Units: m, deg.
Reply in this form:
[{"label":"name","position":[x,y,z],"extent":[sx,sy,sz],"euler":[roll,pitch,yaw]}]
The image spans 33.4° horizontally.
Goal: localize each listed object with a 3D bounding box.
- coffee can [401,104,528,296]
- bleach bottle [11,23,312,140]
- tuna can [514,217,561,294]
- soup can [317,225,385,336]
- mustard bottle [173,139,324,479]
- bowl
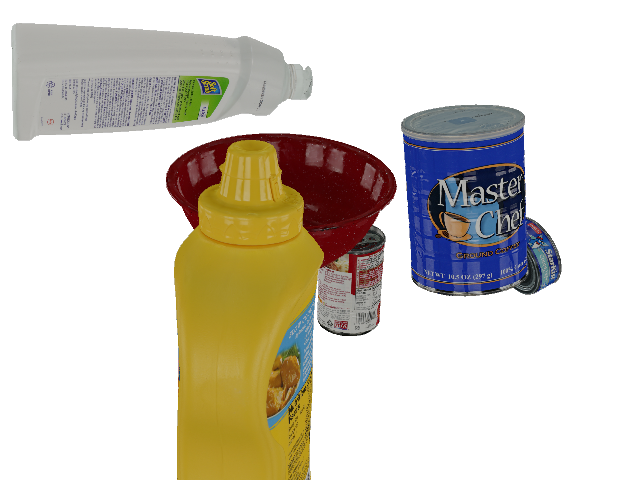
[{"label":"coffee can","position":[0.125,-0.036,0.913],"extent":[0.103,0.140,0.103],"euler":[-5,20,2]},{"label":"bleach bottle","position":[-0.133,-0.132,0.910],"extent":[0.250,0.068,0.103],"euler":[-1,-32,-16]},{"label":"tuna can","position":[0.234,0.018,1.223],"extent":[0.033,0.086,0.086],"euler":[-27,10,-21]},{"label":"soup can","position":[0.031,0.040,1.110],"extent":[0.068,0.102,0.068],"euler":[1,28,-1]},{"label":"mustard bottle","position":[-0.030,0.052,0.441],"extent":[0.058,0.192,0.096],"euler":[8,24,11]},{"label":"bowl","position":[-0.028,-0.021,0.758],"extent":[0.162,0.055,0.162],"euler":[2,28,-1]}]
